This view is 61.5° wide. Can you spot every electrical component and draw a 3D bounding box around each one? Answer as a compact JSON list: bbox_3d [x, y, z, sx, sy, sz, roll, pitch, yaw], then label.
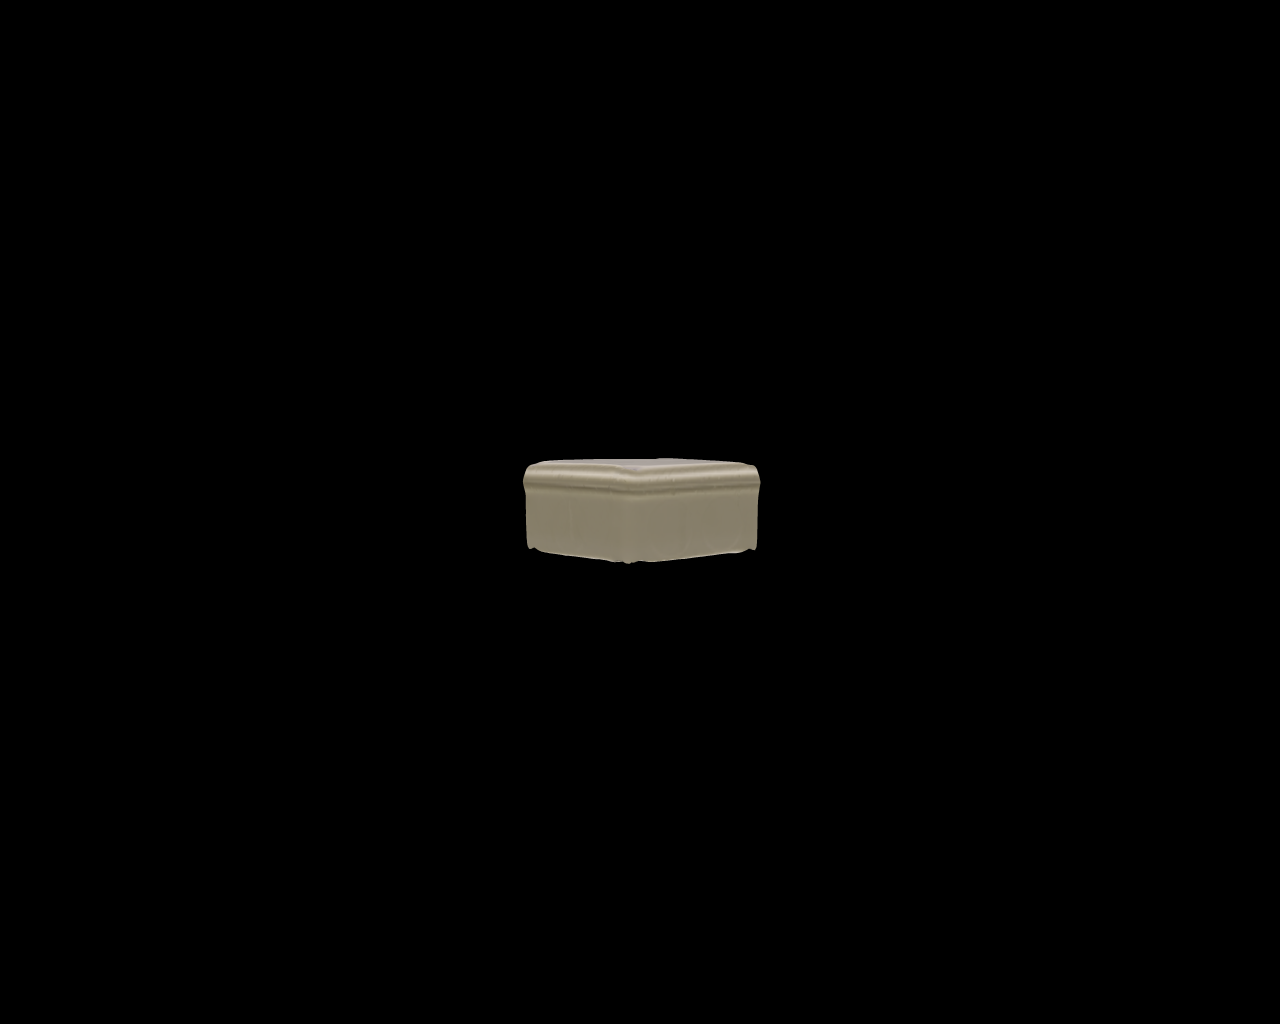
[{"bbox_3d":[0.001,-0.003,0.650,0.109,0.056,0.109,-4,6,-39],"label":"electrical component"}]
